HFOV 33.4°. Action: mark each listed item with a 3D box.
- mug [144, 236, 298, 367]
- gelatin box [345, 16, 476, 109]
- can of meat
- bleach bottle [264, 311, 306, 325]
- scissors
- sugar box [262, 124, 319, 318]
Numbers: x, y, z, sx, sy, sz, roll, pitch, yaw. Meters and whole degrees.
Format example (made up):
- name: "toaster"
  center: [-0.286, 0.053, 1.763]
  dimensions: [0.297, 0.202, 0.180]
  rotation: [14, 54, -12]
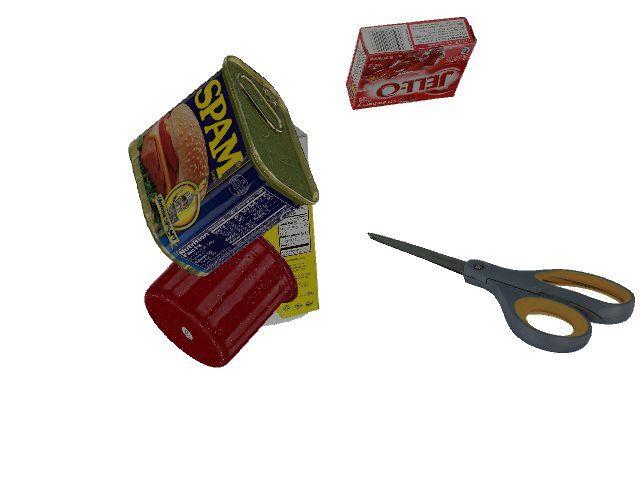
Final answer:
- name: "mug"
  center: [-0.085, 0.039, 0.812]
  dimensions: [0.117, 0.093, 0.081]
  rotation: [8, 48, 49]
- name: "gelatin box"
  center: [0.070, -0.138, 0.835]
  dimensions: [0.089, 0.030, 0.073]
  rotation: [-8, -25, -12]
- name: "can of meat"
  center: [-0.059, -0.042, 0.615]
  dimensions: [0.084, 0.102, 0.057]
  rotation: [-36, -40, 20]
- name: "bleach bottle"
  center: [-0.087, 0.007, 1.222]
  dimensions: [0.102, 0.068, 0.251]
  rotation: [-7, 28, -14]
- name: "scissors"
  center: [0.110, 0.033, 0.733]
  dimensions: [0.202, 0.016, 0.096]
  rotation: [11, 31, 22]
- name: "sugar box"
  center: [-0.039, -0.025, 1.013]
  dimensions: [0.048, 0.176, 0.093]
  rotation: [-13, 23, -15]
